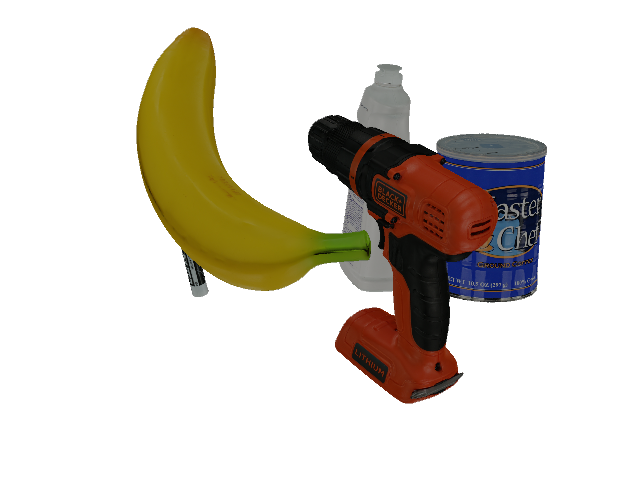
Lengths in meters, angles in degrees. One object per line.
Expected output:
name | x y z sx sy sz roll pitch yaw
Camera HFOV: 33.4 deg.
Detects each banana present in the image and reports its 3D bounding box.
banana | -0.049 -0.035 0.495 0.069 0.037 0.198 -21 46 -16

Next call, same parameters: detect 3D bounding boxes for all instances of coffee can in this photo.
coffee can | 0.159 -0.024 1.018 0.103 0.140 0.103 0 17 0

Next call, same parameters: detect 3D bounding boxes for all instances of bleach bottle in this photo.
bleach bottle | 0.070 -0.074 1.226 0.068 0.251 0.103 -3 23 -18

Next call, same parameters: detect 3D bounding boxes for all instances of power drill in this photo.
power drill | 0.050 0.012 0.795 0.057 0.188 0.185 -19 35 -29

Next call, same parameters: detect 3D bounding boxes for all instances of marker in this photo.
marker | -0.148 0.009 1.203 0.020 0.121 0.020 -8 30 4
